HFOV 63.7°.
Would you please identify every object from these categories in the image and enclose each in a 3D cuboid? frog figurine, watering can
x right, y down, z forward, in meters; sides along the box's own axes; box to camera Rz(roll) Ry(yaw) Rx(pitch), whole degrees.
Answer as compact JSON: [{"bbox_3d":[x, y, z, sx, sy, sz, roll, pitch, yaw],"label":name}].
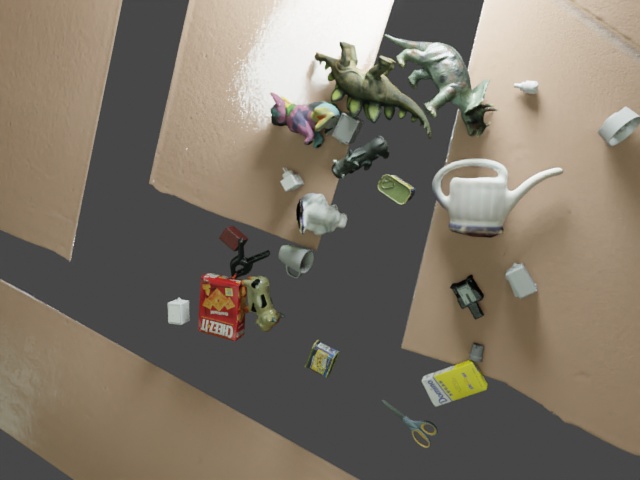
[{"bbox_3d":[0.005,-0.085,1.680,0.159,0.122,0.138,-3,88,-14],"label":"frog figurine"},{"bbox_3d":[0.491,-0.116,1.459,0.348,0.105,0.223,5,99,22],"label":"watering can"}]
